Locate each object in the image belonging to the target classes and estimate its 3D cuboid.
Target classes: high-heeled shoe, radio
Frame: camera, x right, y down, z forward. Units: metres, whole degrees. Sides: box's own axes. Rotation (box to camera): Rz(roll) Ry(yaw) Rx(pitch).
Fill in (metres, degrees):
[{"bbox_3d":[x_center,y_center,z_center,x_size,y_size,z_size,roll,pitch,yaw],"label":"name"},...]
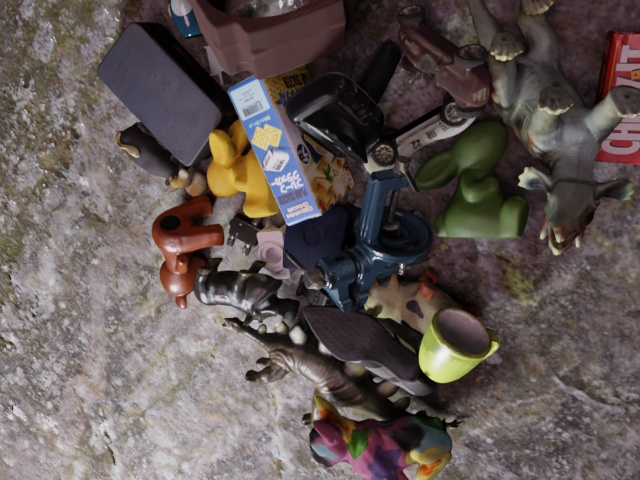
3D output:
[{"bbox_3d":[0.087,0.177,0.896,0.249,0.145,0.086,33,87,10],"label":"high-heeled shoe"},{"bbox_3d":[-0.256,-0.251,0.918,0.229,0.073,0.131,46,118,-3],"label":"radio"}]

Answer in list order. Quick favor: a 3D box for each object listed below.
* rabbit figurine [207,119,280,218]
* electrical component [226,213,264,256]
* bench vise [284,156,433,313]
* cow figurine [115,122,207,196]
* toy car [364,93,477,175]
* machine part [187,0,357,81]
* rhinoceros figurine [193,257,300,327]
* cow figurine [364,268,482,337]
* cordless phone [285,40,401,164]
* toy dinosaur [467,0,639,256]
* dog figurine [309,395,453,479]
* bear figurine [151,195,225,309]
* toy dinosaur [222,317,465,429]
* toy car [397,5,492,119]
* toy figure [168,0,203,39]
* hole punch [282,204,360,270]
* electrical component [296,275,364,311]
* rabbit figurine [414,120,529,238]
[{"bbox_3d":[-0.131,-0.115,0.902,0.173,0.122,0.162,0,118,41],"label":"rabbit figurine"},{"bbox_3d":[-0.138,-0.019,0.991,0.063,0.021,0.094,29,118,9],"label":"electrical component"},{"bbox_3d":[0.077,-0.012,0.787,0.224,0.129,0.240,-7,131,-19],"label":"bench vise"},{"bbox_3d":[-0.279,-0.139,0.955,0.167,0.098,0.068,41,112,2],"label":"cow figurine"},{"bbox_3d":[0.153,-0.160,0.794,0.202,0.073,0.056,-28,106,27],"label":"toy car"},{"bbox_3d":[-0.066,-0.321,0.733,0.201,0.201,0.087,60,167,31],"label":"machine part"},{"bbox_3d":[-0.129,0.094,0.928,0.190,0.073,0.112,11,105,8],"label":"rhinoceros figurine"},{"bbox_3d":[0.157,0.113,0.899,0.195,0.085,0.127,37,117,-1],"label":"cow figurine"},{"bbox_3d":[0.049,-0.214,0.754,0.089,0.146,0.184,27,89,40],"label":"cordless phone"},{"bbox_3d":[0.282,-0.174,0.696,0.131,0.405,0.192,-15,150,0],"label":"toy dinosaur"},{"bbox_3d":[0.089,0.333,0.915,0.219,0.108,0.191,38,108,-11],"label":"dog figurine"},{"bbox_3d":[-0.245,0.030,1.012,0.132,0.120,0.195,-18,140,-15],"label":"bear figurine"},{"bbox_3d":[0.033,0.254,0.989,0.471,0.105,0.198,32,114,-6],"label":"toy dinosaur"},{"bbox_3d":[0.155,-0.238,0.714,0.053,0.202,0.089,-29,141,-7],"label":"toy car"},{"bbox_3d":[-0.217,-0.403,0.854,0.064,0.058,0.154,-17,105,-14],"label":"toy figure"},{"bbox_3d":[-0.002,-0.003,0.911,0.142,0.092,0.115,6,108,23],"label":"hole punch"},{"bbox_3d":[0.023,0.100,0.922,0.119,0.075,0.047,36,123,36],"label":"electrical component"},{"bbox_3d":[0.228,-0.089,0.793,0.159,0.121,0.170,2,93,27],"label":"rabbit figurine"}]
